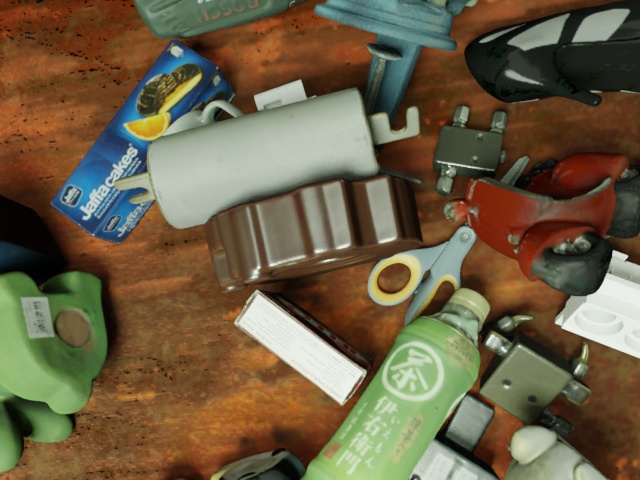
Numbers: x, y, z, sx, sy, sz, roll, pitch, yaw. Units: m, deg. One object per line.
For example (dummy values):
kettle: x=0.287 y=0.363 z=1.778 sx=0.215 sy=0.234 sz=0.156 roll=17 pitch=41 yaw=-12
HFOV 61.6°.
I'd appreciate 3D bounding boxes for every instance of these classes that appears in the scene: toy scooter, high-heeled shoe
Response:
toy scooter: x=0.187 y=-0.027 z=0.448 sx=0.135 sy=0.075 sz=0.184 roll=20 pitch=40 yaw=37
high-heeled shoe: x=0.264 y=-0.193 z=0.504 sx=0.249 sy=0.086 sz=0.145 roll=-31 pitch=47 yaw=-16

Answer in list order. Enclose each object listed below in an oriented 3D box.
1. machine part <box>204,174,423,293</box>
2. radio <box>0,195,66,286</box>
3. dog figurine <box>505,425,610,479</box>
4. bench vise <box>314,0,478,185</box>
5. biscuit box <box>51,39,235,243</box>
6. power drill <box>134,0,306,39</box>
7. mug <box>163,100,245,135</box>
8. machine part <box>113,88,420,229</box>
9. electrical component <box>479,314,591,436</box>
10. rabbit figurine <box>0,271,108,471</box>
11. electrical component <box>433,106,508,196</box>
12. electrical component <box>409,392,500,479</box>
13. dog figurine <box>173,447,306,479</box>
machine part: x=-0.001 y=-0.001 z=0.440 sx=0.179 sy=0.179 sz=0.056 roll=-13 pitch=82 yaw=5
radio: x=-0.368 y=0.049 z=0.498 sx=0.229 sy=0.131 sz=0.073 roll=-35 pitch=78 yaw=1
dog figurine: x=0.164 y=0.257 z=0.404 sx=0.172 sy=0.121 sz=0.190 roll=43 pitch=92 yaw=16
bench vise: x=0.069 y=-0.178 z=0.478 sx=0.129 sy=0.223 sz=0.240 roll=22 pitch=114 yaw=14
biscuit box: x=-0.172 y=-0.094 z=0.533 sx=0.063 sy=0.059 sz=0.202 roll=34 pitch=87 yaw=11
power drill: x=-0.089 y=-0.305 z=0.497 sx=0.232 sy=0.207 sz=0.086 roll=-26 pitch=47 yaw=1
mug: x=-0.088 y=-0.068 z=0.503 sx=0.107 sy=0.081 sz=0.109 roll=39 pitch=116 yaw=6
machine part: x=-0.042 y=-0.063 z=0.425 sx=0.243 sy=0.079 sz=0.079 roll=-13 pitch=79 yaw=5
electrical component: x=0.183 y=0.112 z=0.464 sx=0.102 sy=0.045 sz=0.078 roll=26 pitch=114 yaw=11
rabbit figurine: x=-0.283 y=0.120 z=0.503 sx=0.170 sy=0.121 sz=0.159 roll=-25 pitch=85 yaw=21
electrical component: x=0.141 y=-0.081 z=0.504 sx=0.063 sy=0.021 sz=0.094 roll=13 pitch=72 yaw=16
electrical component: x=0.112 y=0.192 z=0.457 sx=0.075 sy=0.047 sz=0.119 roll=33 pitch=88 yaw=11
dog figurine: x=-0.076 y=0.303 z=0.436 sx=0.192 sy=0.108 sz=0.219 roll=-17 pitch=83 yaw=2
